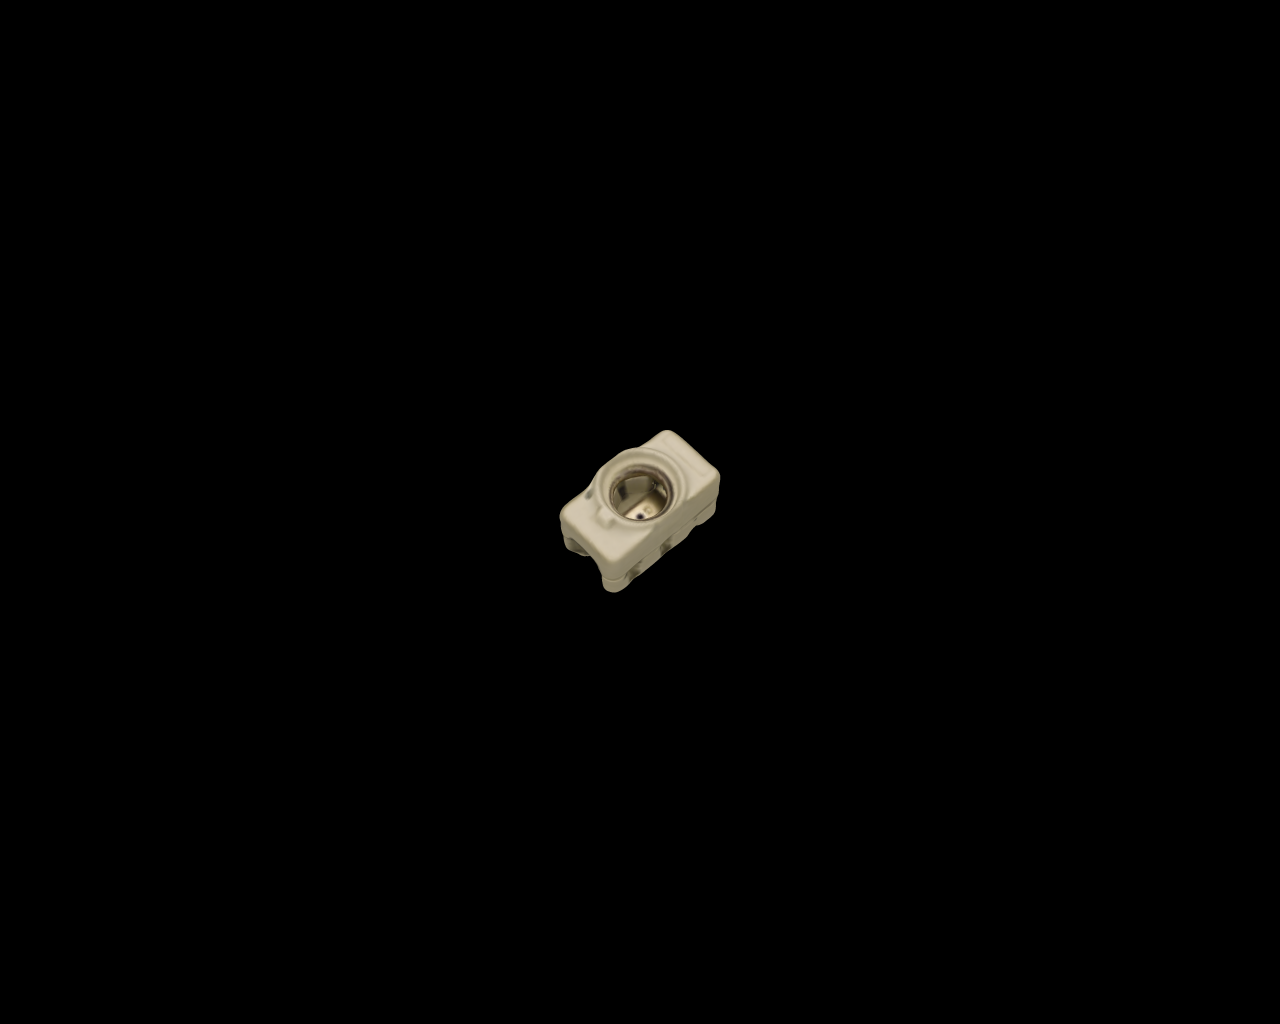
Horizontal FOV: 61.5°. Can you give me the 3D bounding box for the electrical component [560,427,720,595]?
[{"bbox_3d":[0.001,-0.003,0.650,0.090,0.050,0.055,-38,-21,-18],"label":"electrical component"}]
